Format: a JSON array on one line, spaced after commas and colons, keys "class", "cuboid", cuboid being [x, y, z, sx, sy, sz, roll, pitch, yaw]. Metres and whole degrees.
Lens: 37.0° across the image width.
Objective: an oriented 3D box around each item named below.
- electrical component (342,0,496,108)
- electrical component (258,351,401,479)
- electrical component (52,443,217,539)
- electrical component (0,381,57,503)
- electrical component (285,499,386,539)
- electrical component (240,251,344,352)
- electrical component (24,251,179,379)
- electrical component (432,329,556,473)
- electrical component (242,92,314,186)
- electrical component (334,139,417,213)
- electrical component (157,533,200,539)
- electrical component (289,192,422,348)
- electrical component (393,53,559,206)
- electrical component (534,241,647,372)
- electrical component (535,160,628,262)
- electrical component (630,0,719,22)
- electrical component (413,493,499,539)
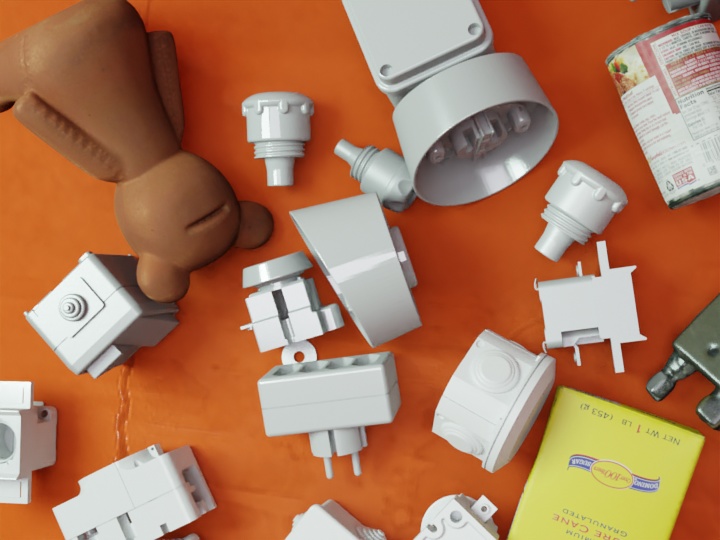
[{"class": "electrical component", "cuboid": [0.034, -0.168, 0.690, 0.078, 0.057, 0.113, -24, 73, 9]}, {"class": "electrical component", "cuboid": [-0.016, 0.099, 0.701, 0.083, 0.047, 0.075, -8, 95, 10]}, {"class": "electrical component", "cuboid": [-0.152, 0.155, 0.722, 0.089, 0.050, 0.055, -27, 84, 8]}, {"class": "electrical component", "cuboid": [-0.238, 0.115, 0.733, 0.042, 0.064, 0.081, 1, 88, 9]}, {"class": "electrical component", "cuboid": [-0.017, 0.208, 0.694, 0.100, 0.048, 0.099, 38, 94, 10]}, {"class": "electrical component", "cuboid": [-0.050, 0.020, 0.713, 0.066, 0.048, 0.055, -17, 92, 9]}, {"class": "electrical component", "cuboid": [-0.168, 0.031, 0.708, 0.062, 0.096, 0.061, -43, 84, 6]}, {"class": "electrical component", "cuboid": [0.084, 0.080, 0.667, 0.051, 0.080, 0.080, 29, 93, 16]}, {"class": "electrical component", "cuboid": [-0.054, -0.087, 0.720, 0.048, 0.048, 0.062, -1, 94, 11]}, {"class": "electrical component", "cuboid": [0.011, -0.066, 0.711, 0.061, 0.035, 0.035, 34, 94, 13]}, {"class": "electrical component", "cuboid": [-0.130, 0.233, 0.709, 0.100, 0.048, 0.099, -27, 90, 6]}, {"class": "electrical component", "cuboid": [0.000, 0.000, 0.679, 0.064, 0.099, 0.099, -19, 84, 3]}, {"class": "electrical component", "cuboid": [0.071, -0.088, 0.671, 0.099, 0.099, 0.064, -24, 77, 9]}, {"class": "electrical component", "cuboid": [0.145, 0.025, 0.677, 0.064, 0.042, 0.081, -8, 85, 11]}, {"class": "electrical component", "cuboid": [0.135, -0.035, 0.682, 0.048, 0.048, 0.062, 35, 101, 10]}, {"class": "electrical component", "cuboid": [0.202, -0.180, 0.656, 0.076, 0.083, 0.047, -17, 84, 9]}, {"class": "electrical component", "cuboid": [0.060, 0.168, 0.678, 0.048, 0.055, 0.066, 43, 95, 10]}]
